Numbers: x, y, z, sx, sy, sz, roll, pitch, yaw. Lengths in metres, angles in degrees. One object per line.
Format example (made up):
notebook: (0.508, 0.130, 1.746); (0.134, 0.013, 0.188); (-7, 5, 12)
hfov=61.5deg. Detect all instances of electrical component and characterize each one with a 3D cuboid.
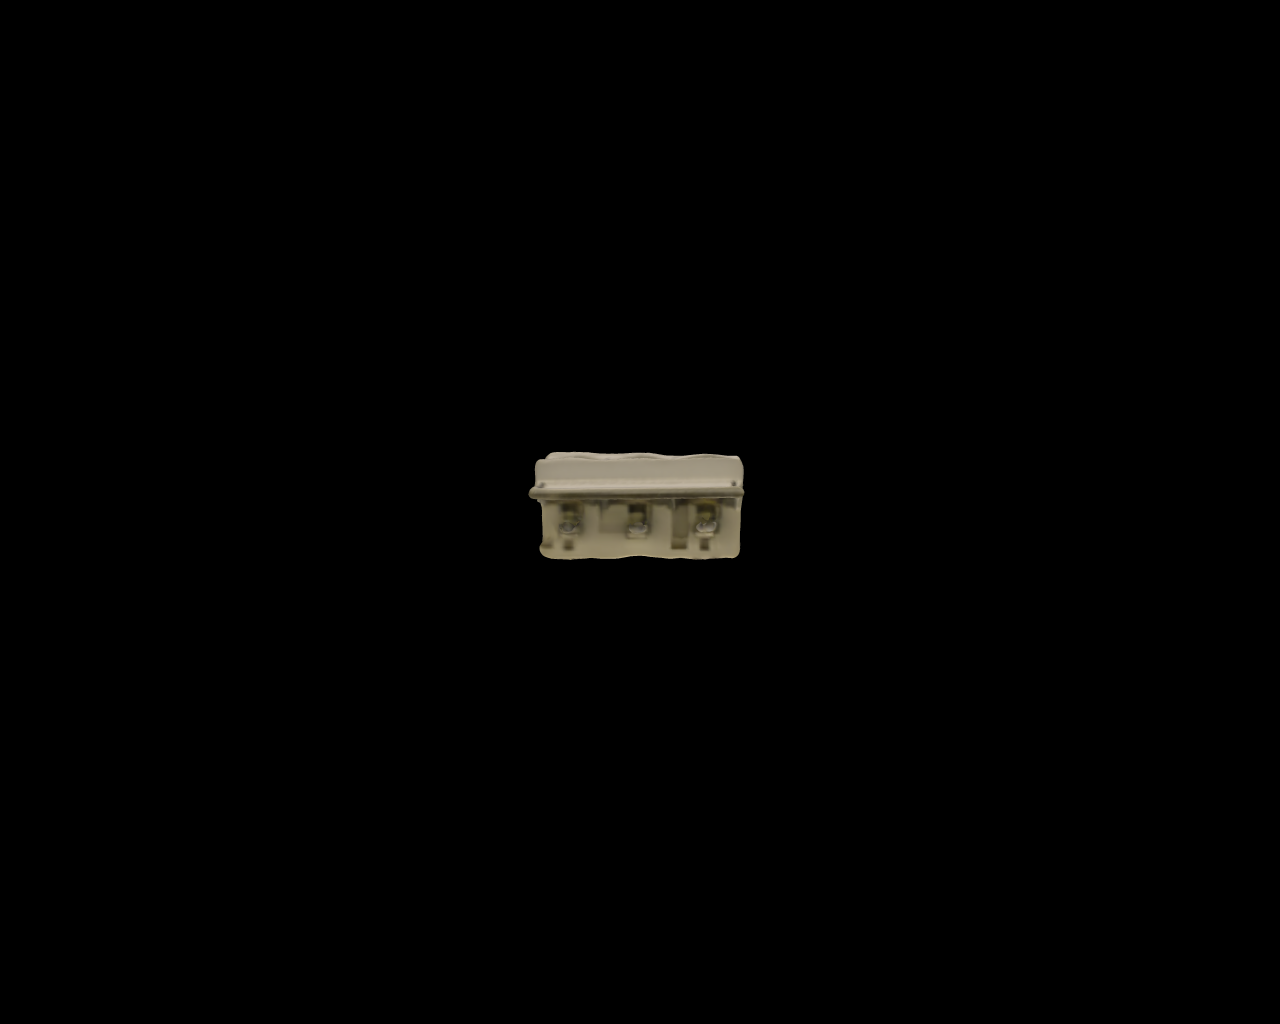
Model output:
electrical component: (0.001, -0.003, 0.650); (0.121, 0.063, 0.079); (1, 8, 5)
